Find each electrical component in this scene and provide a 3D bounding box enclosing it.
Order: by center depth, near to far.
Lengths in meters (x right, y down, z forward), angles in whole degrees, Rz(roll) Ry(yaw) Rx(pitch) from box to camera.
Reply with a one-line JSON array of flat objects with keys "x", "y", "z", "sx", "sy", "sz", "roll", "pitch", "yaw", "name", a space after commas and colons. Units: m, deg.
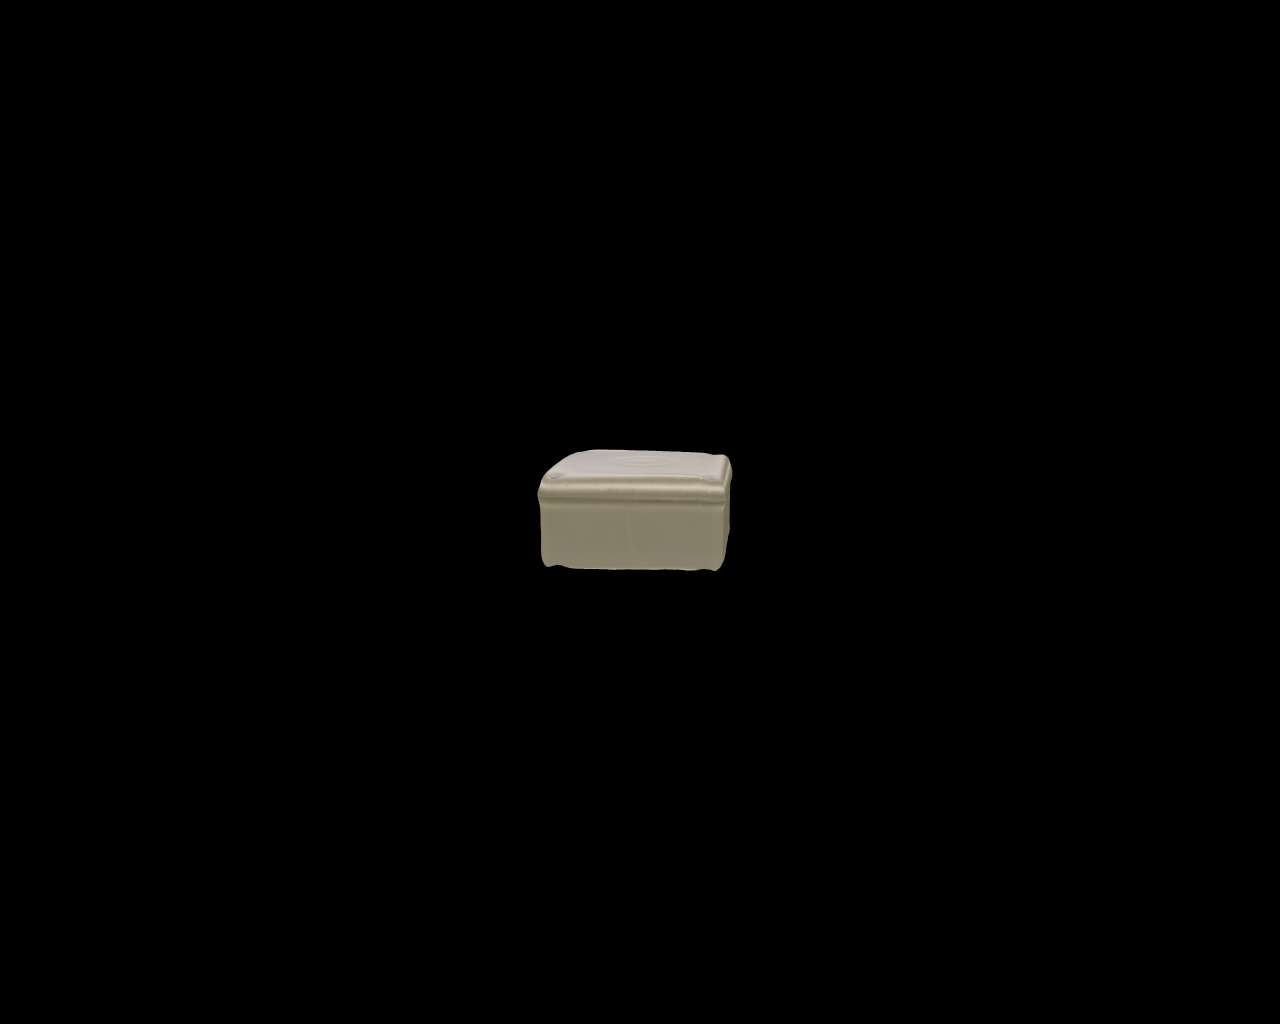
[{"x": 0.001, "y": -0.003, "z": 0.650, "sx": 0.109, "sy": 0.056, "sz": 0.109, "roll": 1, "pitch": 12, "yaw": 7, "name": "electrical component"}]
